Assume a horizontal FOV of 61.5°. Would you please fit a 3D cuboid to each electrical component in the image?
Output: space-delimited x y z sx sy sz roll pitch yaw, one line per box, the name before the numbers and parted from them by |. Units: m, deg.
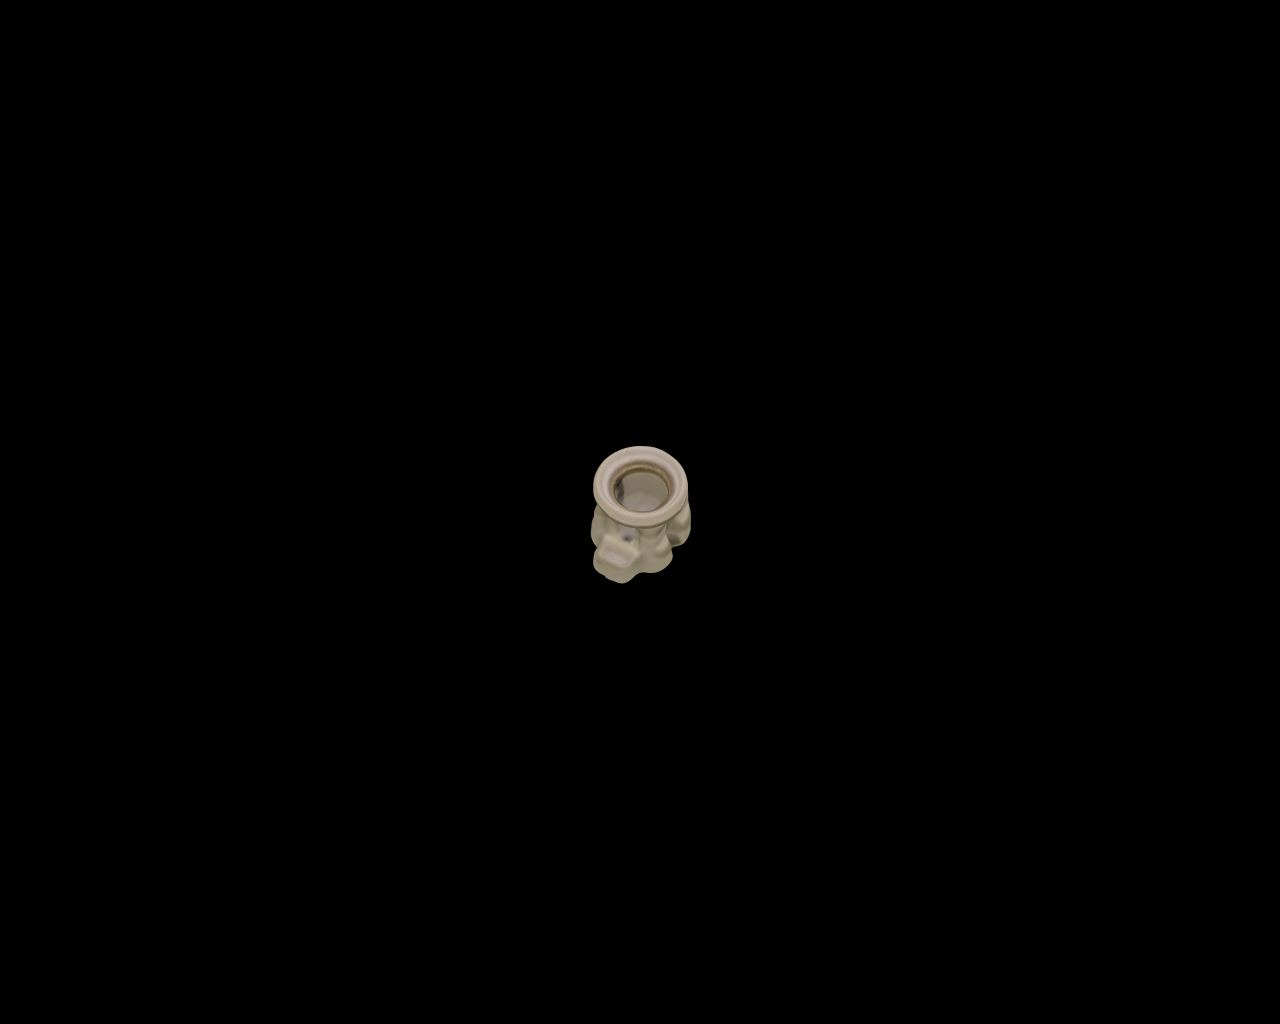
electrical component | 0.001 -0.003 0.650 0.058 0.078 0.056 27 -32 18
